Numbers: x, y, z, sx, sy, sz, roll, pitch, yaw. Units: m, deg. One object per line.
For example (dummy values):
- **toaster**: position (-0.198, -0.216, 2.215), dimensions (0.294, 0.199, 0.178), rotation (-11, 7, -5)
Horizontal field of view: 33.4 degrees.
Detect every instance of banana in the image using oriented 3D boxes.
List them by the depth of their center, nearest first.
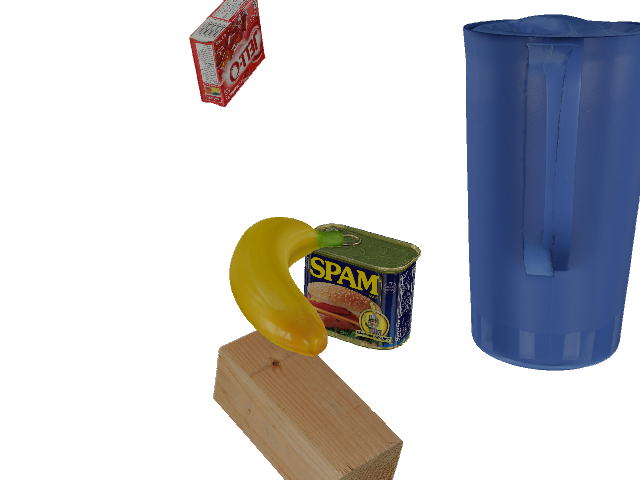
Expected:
- **banana**: position (-0.024, 0.020, 0.675), dimensions (0.069, 0.037, 0.197), rotation (-1, 20, 5)

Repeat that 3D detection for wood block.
- **wood block**: position (-0.017, 0.192, 1.149), dimensions (0.090, 0.090, 0.206), rotation (-23, 50, -33)

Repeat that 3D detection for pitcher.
- **pitcher**: position (0.162, -0.034, 0.749), dimensions (0.149, 0.243, 0.145), rotation (-9, 18, -28)

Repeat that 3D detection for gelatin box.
- **gelatin box**: position (-0.086, -0.183, 1.016), dimensions (0.030, 0.073, 0.089), rotation (15, 47, 21)

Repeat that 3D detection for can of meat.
- **can of meat**: position (0.033, 0.041, 0.932), dimensions (0.102, 0.084, 0.057), rotation (16, 28, 28)
